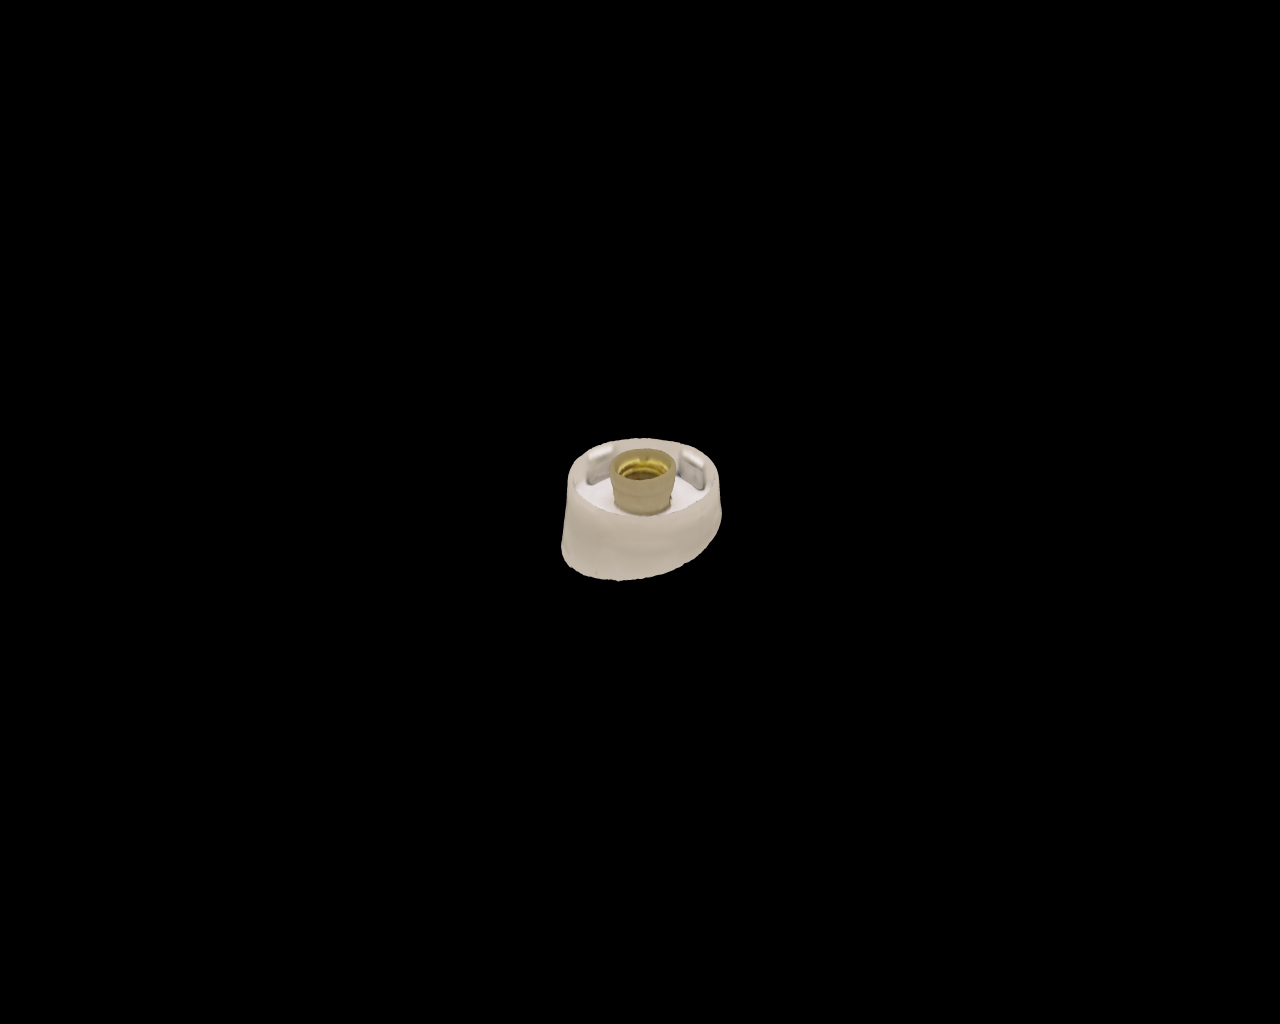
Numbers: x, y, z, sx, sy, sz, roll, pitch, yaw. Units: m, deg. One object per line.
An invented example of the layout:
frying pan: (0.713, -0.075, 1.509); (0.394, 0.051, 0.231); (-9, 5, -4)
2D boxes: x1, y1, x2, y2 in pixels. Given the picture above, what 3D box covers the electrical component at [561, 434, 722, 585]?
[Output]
electrical component: (0.001, -0.003, 0.650); (0.099, 0.064, 0.099); (0, 34, 0)
